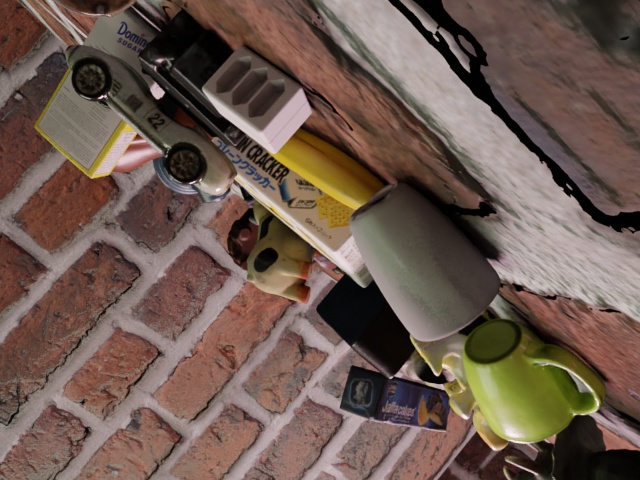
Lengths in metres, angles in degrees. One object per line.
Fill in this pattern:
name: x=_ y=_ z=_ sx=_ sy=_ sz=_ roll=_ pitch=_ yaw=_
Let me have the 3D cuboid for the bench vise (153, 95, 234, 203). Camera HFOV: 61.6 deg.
bench vise: x=-0.237 y=-0.166 z=0.883 sx=0.223 sy=0.129 sz=0.241 roll=53 pitch=163 yaw=-26

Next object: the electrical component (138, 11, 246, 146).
electrical component: x=-0.108 y=-0.145 z=0.502 sx=0.115 sy=0.058 sz=0.134 roll=40 pitch=176 yaw=-18

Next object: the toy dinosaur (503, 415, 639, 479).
toy dinosaur: x=0.321 y=0.252 z=0.473 sx=0.192 sy=0.131 sz=0.405 roll=41 pitch=169 yaw=-4

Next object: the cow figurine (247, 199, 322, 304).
cow figurine: x=-0.056 y=-0.006 z=0.779 sx=0.127 sy=0.195 sz=0.085 roll=11 pitch=134 yaw=4

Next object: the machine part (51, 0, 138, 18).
machine part: x=-0.192 y=-0.216 z=0.393 sx=0.243 sy=0.079 sz=0.079 roll=38 pitch=175 yaw=42

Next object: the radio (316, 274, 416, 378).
radio: x=0.078 y=0.089 z=0.740 sx=0.073 sy=0.131 sz=0.230 roll=41 pitch=175 yaw=-12

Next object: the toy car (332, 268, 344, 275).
toy car: x=0.067 y=0.059 z=1.037 sx=0.202 sy=0.053 sz=0.089 roll=31 pitch=-179 yaw=41

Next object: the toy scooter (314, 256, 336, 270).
toy scooter: x=-0.002 y=-0.003 z=0.902 sx=0.184 sy=0.075 sz=0.135 roll=37 pitch=-177 yaw=33

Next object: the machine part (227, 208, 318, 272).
machine part: x=-0.078 y=0.003 z=0.993 sx=0.179 sy=0.179 sz=0.056 roll=43 pitch=172 yaw=-27

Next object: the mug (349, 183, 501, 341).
mug: x=0.071 y=0.009 z=0.418 sx=0.107 sy=0.081 sz=0.109 roll=53 pitch=178 yaw=-11

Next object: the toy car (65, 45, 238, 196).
toy car: x=-0.168 y=-0.120 z=0.541 sx=0.201 sy=0.056 sz=0.073 roll=43 pitch=-178 yaw=-7

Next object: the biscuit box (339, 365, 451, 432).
biscuit box: x=0.112 y=0.221 z=0.743 sx=0.063 sy=0.059 sz=0.202 roll=8 pitch=167 yaw=41

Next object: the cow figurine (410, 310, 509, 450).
cow figurine: x=0.185 y=0.155 z=0.612 sx=0.167 sy=0.098 sz=0.068 roll=55 pitch=-178 yaw=-13

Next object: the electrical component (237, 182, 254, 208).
electrical component: x=-0.118 y=-0.115 z=0.875 sx=0.075 sy=0.048 sz=0.119 roll=96 pitch=155 yaw=-81

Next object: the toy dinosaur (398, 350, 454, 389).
toy dinosaur: x=0.158 y=0.177 z=0.862 sx=0.198 sy=0.105 sz=0.472 roll=40 pitch=165 yaw=-20

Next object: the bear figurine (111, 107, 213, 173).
bear figurine: x=-0.200 y=-0.158 z=0.697 sx=0.120 sy=0.196 sz=0.131 roll=-79 pitch=-25 yaw=-82
